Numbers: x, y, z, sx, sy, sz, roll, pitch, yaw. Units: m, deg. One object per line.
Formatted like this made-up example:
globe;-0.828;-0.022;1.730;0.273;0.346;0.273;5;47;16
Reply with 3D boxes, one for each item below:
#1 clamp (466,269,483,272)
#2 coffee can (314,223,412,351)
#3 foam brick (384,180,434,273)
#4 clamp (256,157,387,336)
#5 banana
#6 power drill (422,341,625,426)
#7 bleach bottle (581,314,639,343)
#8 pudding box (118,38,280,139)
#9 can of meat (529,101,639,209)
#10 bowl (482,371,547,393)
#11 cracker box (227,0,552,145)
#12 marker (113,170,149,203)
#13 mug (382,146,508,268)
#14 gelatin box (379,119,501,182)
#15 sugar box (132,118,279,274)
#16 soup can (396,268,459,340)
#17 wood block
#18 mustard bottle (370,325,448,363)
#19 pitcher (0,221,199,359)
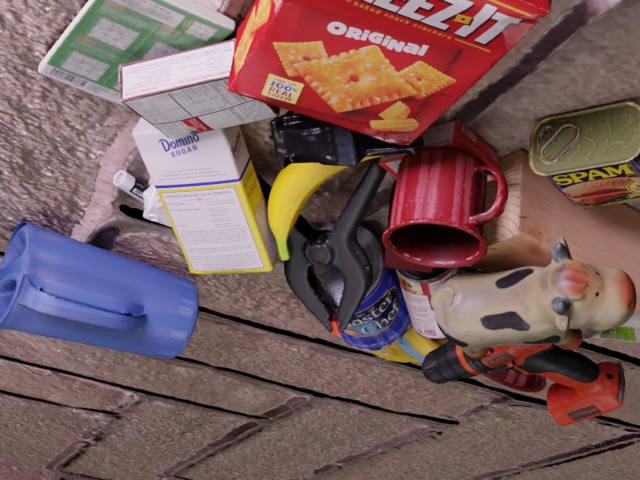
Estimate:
clamp;0.218;0.063;1.198;0.120;0.039;0.172;33;171;-12
coffee can;0.042;0.055;1.216;0.103;0.103;0.140;-2;154;21
foam brick;0.094;-0.013;1.080;0.051;0.078;0.053;7;156;0
clamp;-0.007;0.001;1.085;0.165;0.036;0.210;6;120;18
banana;0.009;-0.063;1.002;0.069;0.037;0.198;45;122;-4
power drill;0.232;0.147;1.195;0.187;0.057;0.185;28;144;-27
bleach bottle;0.370;0.084;1.225;0.251;0.068;0.102;1;154;21
pudding box;-0.101;-0.127;0.911;0.114;0.039;0.090;-11;159;18
can of meat;0.246;-0.071;0.929;0.102;0.057;0.083;-9;153;35
bowl;0.219;0.118;1.315;0.162;0.055;0.162;32;160;13
cracker box;0.043;-0.159;0.779;0.164;0.072;0.214;16;154;-17
marker;-0.180;-0.042;1.176;0.020;0.020;0.121;-9;151;34
mug;0.115;-0.033;0.946;0.117;0.081;0.093;-16;145;43
gelatin box;0.111;-0.075;0.994;0.089;0.030;0.073;-13;147;39
sugar box;-0.106;-0.046;1.030;0.093;0.048;0.176;-3;126;19
soup can;0.126;0.055;1.194;0.069;0.068;0.102;-1;135;20
wood block;0.239;0.002;1.049;0.205;0.091;0.090;22;153;-29
mustard bottle;0.114;0.114;1.313;0.096;0.058;0.192;44;161;-16
pitcher;-0.275;0.075;1.328;0.242;0.149;0.145;18;139;-28
